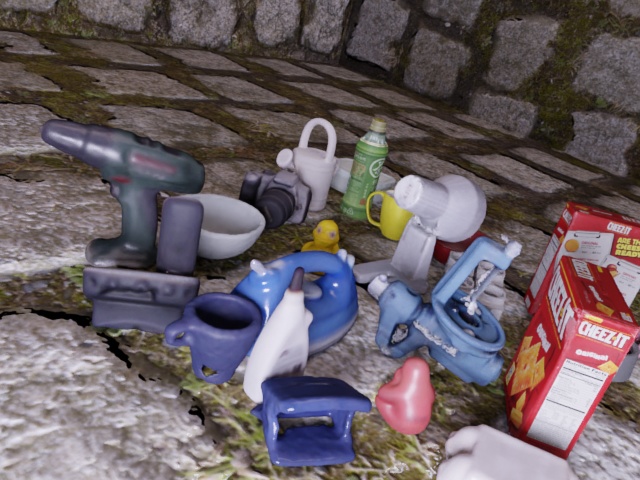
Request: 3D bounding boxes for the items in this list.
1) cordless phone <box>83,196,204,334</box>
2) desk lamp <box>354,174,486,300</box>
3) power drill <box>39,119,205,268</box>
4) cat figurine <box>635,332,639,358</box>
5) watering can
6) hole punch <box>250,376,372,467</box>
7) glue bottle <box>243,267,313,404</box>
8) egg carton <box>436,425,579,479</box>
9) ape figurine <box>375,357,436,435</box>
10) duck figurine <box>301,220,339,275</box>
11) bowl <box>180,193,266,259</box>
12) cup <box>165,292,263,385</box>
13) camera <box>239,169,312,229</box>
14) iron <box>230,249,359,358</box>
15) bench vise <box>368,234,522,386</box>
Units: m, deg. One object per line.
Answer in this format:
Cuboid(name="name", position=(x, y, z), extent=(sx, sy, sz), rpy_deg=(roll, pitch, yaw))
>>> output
Cuboid(name="cordless phone", position=(-0.223, 0.021, 0.736), extent=(0.148, 0.185, 0.094), rpy_deg=(6, 26, -19))
Cuboid(name="desk lamp", position=(0.176, -0.014, 1.005), extent=(0.204, 0.213, 0.117), rpy_deg=(-7, 32, -40))
Cuboid(name="power drill", position=(-0.293, -0.065, 0.852), extent=(0.230, 0.208, 0.075), rpy_deg=(3, 27, -25))
Cuboid(name="cat figurine", position=(0.607, 0.145, 1.025), extent=(0.067, 0.118, 0.128), rpy_deg=(20, 25, 12))
Cuboid(name="watering can", position=(-0.019, -0.168, 1.248), extent=(0.100, 0.194, 0.173), rpy_deg=(22, 25, 16))
Cuboid(name="hole punch", position=(-0.011, 0.181, 0.627), extent=(0.109, 0.091, 0.101), rpy_deg=(5, 26, -21))
Cuboid(name="glue bottle", position=(-0.040, 0.107, 0.668), extent=(0.078, 0.173, 0.037), rpy_deg=(-11, 35, -44))
Cuboid(name="egg carton", position=(0.198, 0.261, 0.600), extent=(0.150, 0.069, 0.107), rpy_deg=(21, 25, 14))
Cuboid(name="ape figurine", position=(0.109, 0.181, 0.694), extent=(0.078, 0.092, 0.076), rpy_deg=(10, 25, -10))
Cuboid(name="duck figurine", position=(0.009, 0.004, 1.026), extent=(0.077, 0.086, 0.105), rpy_deg=(19, 24, 9))
Cuboid(name="bowl", position=(-0.180, -0.014, 0.971), extent=(0.167, 0.075, 0.167), rpy_deg=(12, 24, -5))
Cuboid(name="cup", position=(-0.130, 0.125, 0.675), extent=(0.118, 0.095, 0.091), rpy_deg=(-9, 33, -41))
Cuboid(name="camera", position=(-0.097, -0.085, 1.139), extent=(0.143, 0.101, 0.137), rpy_deg=(17, 24, 6))
Cuboid(name="iron", position=(-0.018, 0.070, 0.800), extent=(0.118, 0.141, 0.259), rpy_deg=(33, 30, 35))
Cuboid(name="bench vise", position=(0.174, 0.083, 0.786), extent=(0.207, 0.220, 0.121), rpy_deg=(14, 24, -2))
